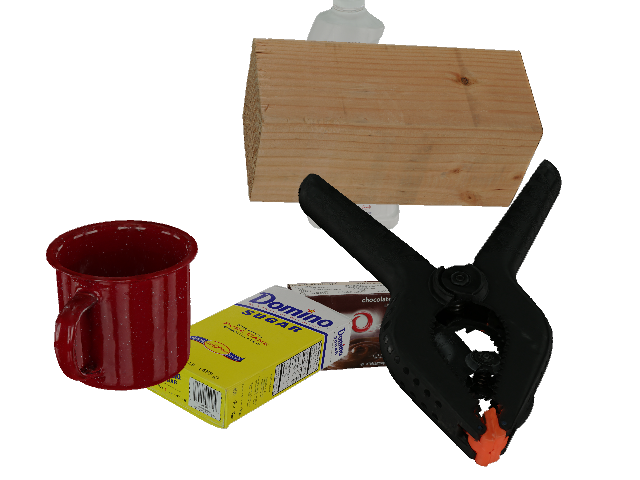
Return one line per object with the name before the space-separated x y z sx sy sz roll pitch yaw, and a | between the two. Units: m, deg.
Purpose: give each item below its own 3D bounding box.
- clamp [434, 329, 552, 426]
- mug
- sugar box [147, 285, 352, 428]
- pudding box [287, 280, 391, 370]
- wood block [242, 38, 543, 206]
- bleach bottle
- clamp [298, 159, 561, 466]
clamp | 0.139 0.105 0.853 0.120 0.039 0.171 -2 32 -1
mug | -0.128 0.046 0.666 0.093 0.081 0.117 9 24 16
sugar box | -0.059 0.095 0.927 0.093 0.048 0.175 23 31 30
pudding box | 0.018 0.090 1.131 0.113 0.090 0.039 -3 26 -15
wood block | 0.049 -0.088 0.808 0.206 0.091 0.090 1 -37 -10
bleach bottle | 0.034 -0.132 1.077 0.102 0.251 0.068 0 30 -2
clamp | 0.067 0.029 0.610 0.164 0.210 0.036 1 -42 1
